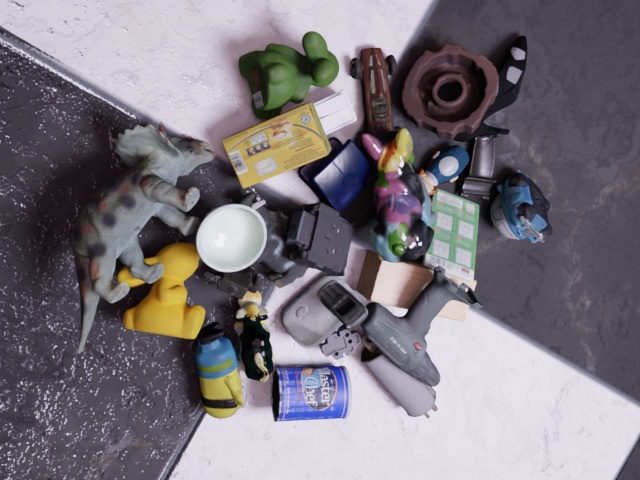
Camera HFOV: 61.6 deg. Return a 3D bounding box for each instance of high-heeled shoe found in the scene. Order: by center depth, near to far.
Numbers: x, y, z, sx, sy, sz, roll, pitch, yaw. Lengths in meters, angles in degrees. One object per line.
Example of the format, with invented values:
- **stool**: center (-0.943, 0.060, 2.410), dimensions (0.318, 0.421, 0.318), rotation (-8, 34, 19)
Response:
- **high-heeled shoe**: center (0.328, -0.307, 1.082), dimensions (0.145, 0.086, 0.248), rotation (13, 75, 15)

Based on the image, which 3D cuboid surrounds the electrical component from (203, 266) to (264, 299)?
- **electrical component**: center (-0.158, 0.067, 0.995), dimensions (0.102, 0.078, 0.045), rotation (27, 104, -5)

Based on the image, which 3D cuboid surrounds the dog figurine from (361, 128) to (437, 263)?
- **dog figurine**: center (0.136, -0.091, 0.975), dimensions (0.109, 0.191, 0.219), rotation (-4, 128, 25)

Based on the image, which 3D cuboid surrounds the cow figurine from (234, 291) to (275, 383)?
- **cow figurine**: center (-0.125, 0.178, 1.008), dimensions (0.068, 0.098, 0.167), rotation (-10, 94, -8)

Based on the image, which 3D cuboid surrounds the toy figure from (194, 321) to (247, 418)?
- **toy figure**: center (-0.193, 0.248, 1.011), dimensions (0.089, 0.082, 0.180), rotation (-12, 109, 7)

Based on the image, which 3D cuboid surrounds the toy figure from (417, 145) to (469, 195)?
- **toy figure**: center (0.226, -0.129, 1.074), dimensions (0.154, 0.057, 0.064), rotation (-39, 67, -4)

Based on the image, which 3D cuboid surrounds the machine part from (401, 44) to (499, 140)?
- **machine part**: center (0.245, -0.279, 1.022), dimensions (0.179, 0.056, 0.179), rotation (-2, 82, 12)

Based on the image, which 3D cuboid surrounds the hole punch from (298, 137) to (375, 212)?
- **hole punch**: center (0.038, -0.121, 1.012), dimensions (0.142, 0.092, 0.115), rotation (-47, 110, -7)

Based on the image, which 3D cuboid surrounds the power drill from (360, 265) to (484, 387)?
- **power drill**: center (0.204, 0.160, 1.012), dimensions (0.232, 0.086, 0.207), rotation (36, 113, -20)

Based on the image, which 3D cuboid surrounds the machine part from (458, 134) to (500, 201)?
- **machine part**: center (0.327, -0.154, 1.104), dimensions (0.084, 0.039, 0.138), rotation (9, 97, -10)

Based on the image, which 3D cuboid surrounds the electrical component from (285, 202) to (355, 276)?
- **electrical component**: center (-0.002, -0.003, 0.994), dimensions (0.134, 0.058, 0.115), rotation (24, 69, -41)

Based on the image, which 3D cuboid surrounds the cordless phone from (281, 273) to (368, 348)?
- **cordless phone**: center (0.015, 0.148, 0.994), dimensions (0.146, 0.184, 0.088), rotation (-40, 109, -6)

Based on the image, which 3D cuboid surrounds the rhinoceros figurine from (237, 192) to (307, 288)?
- **rhinoceros figurine**: center (-0.093, 0.000, 1.003), dimensions (0.112, 0.073, 0.190), rotation (-39, 105, -5)

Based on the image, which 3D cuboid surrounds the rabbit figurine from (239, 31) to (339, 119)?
- **rabbit figurine**: center (-0.037, -0.305, 0.948), dimensions (0.170, 0.159, 0.121), rotation (-22, 93, -25)

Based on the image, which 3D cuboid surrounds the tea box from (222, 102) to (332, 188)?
- **tea box**: center (-0.075, -0.169, 0.957), dimensions (0.170, 0.068, 0.098), rotation (-18, 105, 11)

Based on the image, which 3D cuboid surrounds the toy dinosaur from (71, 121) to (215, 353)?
- **toy dinosaur**: center (-0.324, -0.032, 0.879), dimensions (0.192, 0.131, 0.405), rotation (37, 79, 15)

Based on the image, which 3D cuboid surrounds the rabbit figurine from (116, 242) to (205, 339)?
- **rabbit figurine**: center (-0.276, 0.084, 0.966), dimensions (0.162, 0.122, 0.173), rotation (15, 80, -6)

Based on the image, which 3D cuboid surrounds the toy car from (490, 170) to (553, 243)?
- **toy car**: center (0.405, -0.055, 1.099), dimensions (0.109, 0.162, 0.103), rotation (37, 132, -24)

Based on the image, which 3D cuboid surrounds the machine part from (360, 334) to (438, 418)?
- **machine part**: center (0.162, 0.279, 1.104), dimensions (0.079, 0.079, 0.243), rotation (-42, 106, -5)

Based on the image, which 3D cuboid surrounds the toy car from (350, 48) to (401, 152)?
- **toy car**: center (0.110, -0.264, 1.028), dimensions (0.089, 0.053, 0.202), rotation (-7, 101, -10)
